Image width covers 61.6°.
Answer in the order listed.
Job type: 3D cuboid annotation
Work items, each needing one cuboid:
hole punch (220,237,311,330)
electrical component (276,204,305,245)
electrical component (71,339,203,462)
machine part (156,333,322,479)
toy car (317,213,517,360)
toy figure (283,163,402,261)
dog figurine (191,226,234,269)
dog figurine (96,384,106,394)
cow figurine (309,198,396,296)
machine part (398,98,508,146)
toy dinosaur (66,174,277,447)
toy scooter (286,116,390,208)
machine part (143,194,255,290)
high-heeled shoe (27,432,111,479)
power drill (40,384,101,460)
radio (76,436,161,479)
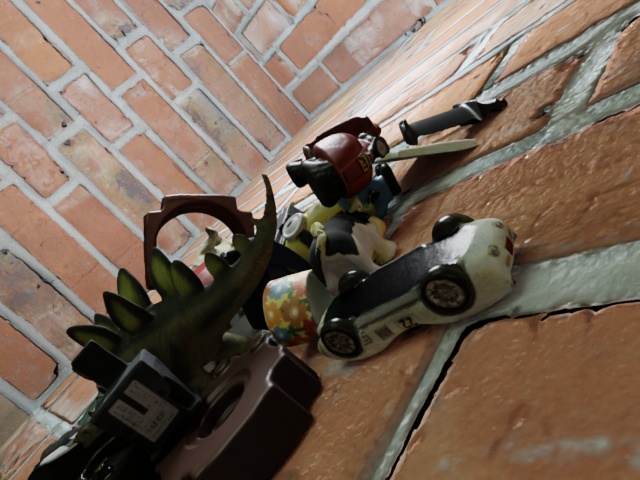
[{"bbox_3d":[-0.062,0.046,0.699,0.092,0.115,0.142,-29,6,-22],"label":"hole punch"},{"bbox_3d":[-0.060,0.011,0.853,0.115,0.058,0.134,-45,19,39],"label":"electrical component"},{"bbox_3d":[-0.178,0.143,0.509,0.075,0.119,0.048,-48,13,-8],"label":"electrical component"},{"bbox_3d":[-0.079,0.170,0.502,0.179,0.056,0.179,-42,15,14],"label":"machine part"},{"bbox_3d":[0.070,0.045,0.445,0.202,0.056,0.073,-34,22,41],"label":"toy car"},{"bbox_3d":[0.030,-0.029,0.730,0.180,0.089,0.082,-34,-17,2],"label":"toy figure"},{"bbox_3d":[-0.228,0.086,1.143,0.190,0.121,0.172,-64,-18,-9],"label":"dog figurine"},{"bbox_3d":[-0.296,0.171,0.946,0.219,0.109,0.191,-61,-18,-51],"label":"dog figurine"},{"bbox_3d":[0.030,0.003,0.596,0.068,0.098,0.167,-46,12,21],"label":"cow figurine"},{"bbox_3d":[0.174,-0.162,0.726,0.139,0.039,0.084,-19,17,-11],"label":"machine part"},{"bbox_3d":[-0.172,0.118,0.632,0.471,0.198,0.105,-41,17,22],"label":"toy dinosaur"},{"bbox_3d":[0.034,-0.106,0.670,0.135,0.075,0.184,-31,19,-7],"label":"toy scooter"},{"bbox_3d":[-0.225,0.020,1.006,0.201,0.201,0.087,-2,-12,-21],"label":"machine part"},{"bbox_3d":[-0.340,0.308,0.810,0.249,0.086,0.145,-33,13,24],"label":"high-heeled shoe"},{"bbox_3d":[-0.397,0.320,0.963,0.232,0.086,0.207,-39,21,31],"label":"power drill"},{"bbox_3d":[-0.209,0.277,0.518,0.131,0.073,0.230,-39,14,21],"label":"radio"}]
